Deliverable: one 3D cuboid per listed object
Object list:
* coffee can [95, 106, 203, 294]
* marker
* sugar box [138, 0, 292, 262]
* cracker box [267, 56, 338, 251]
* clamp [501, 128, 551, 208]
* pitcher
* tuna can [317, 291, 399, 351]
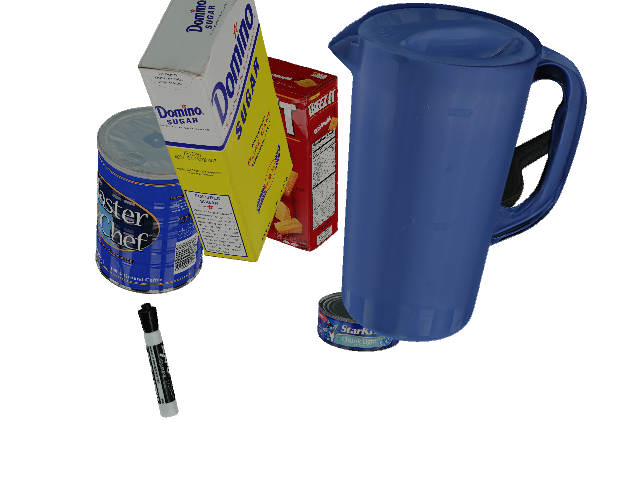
[{"bbox_3d":[-0.154,-0.036,0.978,0.102,0.140,0.103,6,40,-5],"label":"coffee can"},{"bbox_3d":[-0.167,0.122,1.096,0.020,0.121,0.020,-10,13,2],"label":"marker"},{"bbox_3d":[-0.060,-0.076,0.682,0.048,0.093,0.176,9,-35,13],"label":"sugar box"},{"bbox_3d":[-0.064,-0.108,1.278,0.164,0.214,0.072,20,40,27],"label":"cracker box"},{"bbox_3d":[0.178,-0.088,1.159,0.120,0.039,0.171,22,49,19],"label":"clamp"},{"bbox_3d":[0.091,-0.047,0.808,0.144,0.243,0.149,-20,38,-36],"label":"pitcher"},{"bbox_3d":[0.039,0.081,1.070,0.086,0.034,0.086,3,17,-1],"label":"tuna can"}]
